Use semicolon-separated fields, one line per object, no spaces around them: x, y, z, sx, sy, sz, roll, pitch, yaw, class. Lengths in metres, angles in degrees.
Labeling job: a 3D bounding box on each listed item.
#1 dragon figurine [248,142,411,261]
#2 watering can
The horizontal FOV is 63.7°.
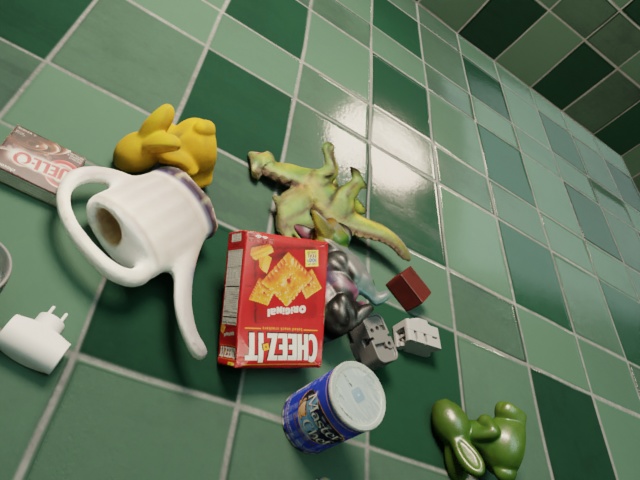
0.003;-0.056;1.103;0.412;0.120;0.246;48;58;5;dragon figurine
-0.247;0.008;0.813;0.348;0.102;0.228;47;40;2;watering can
